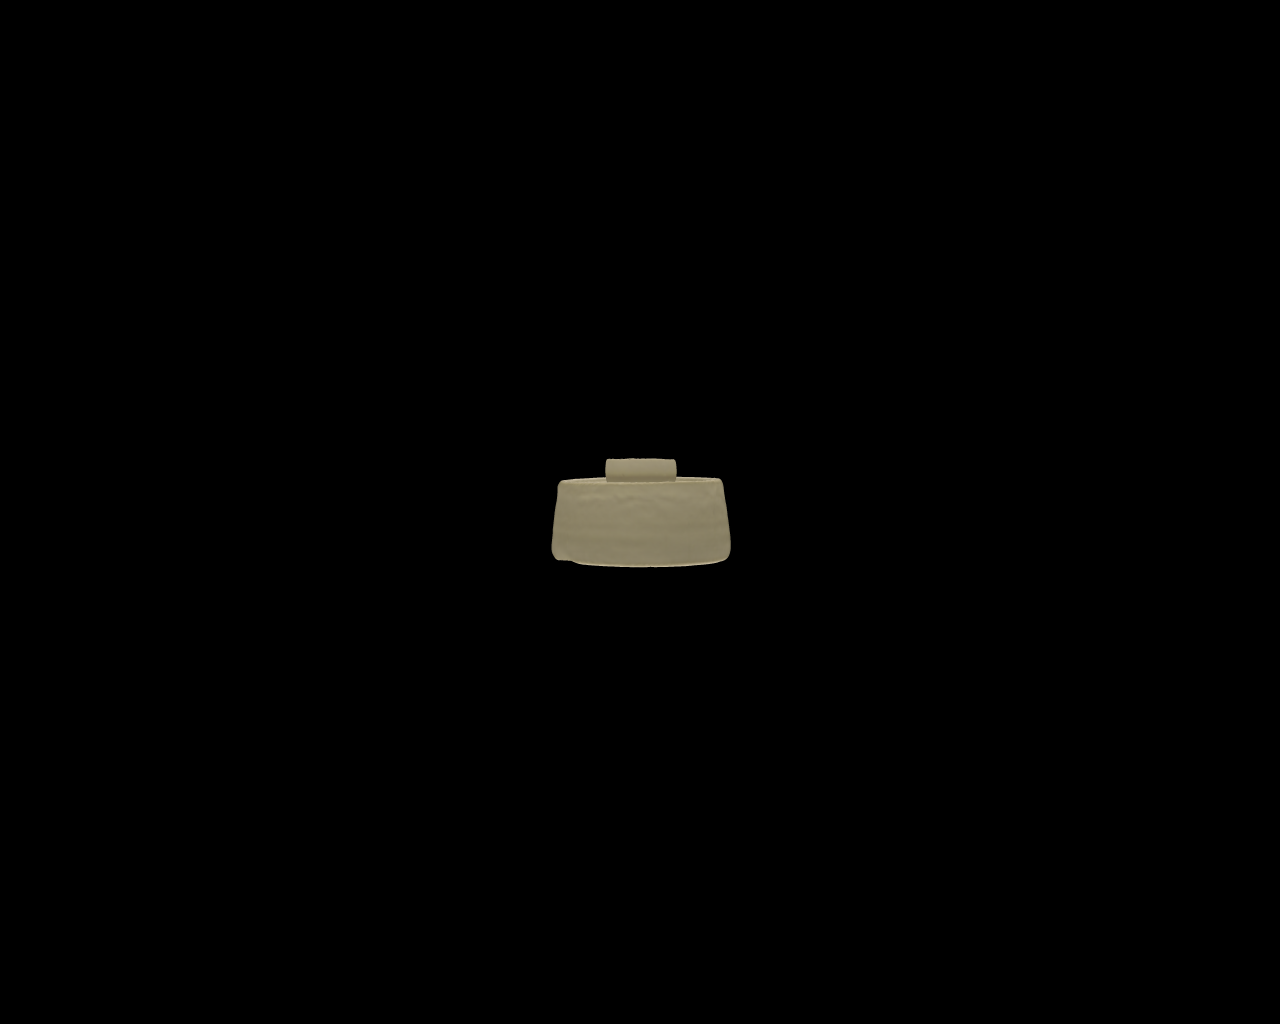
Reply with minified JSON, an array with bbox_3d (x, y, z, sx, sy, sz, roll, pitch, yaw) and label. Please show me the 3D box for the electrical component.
[{"bbox_3d":[0.001,-0.003,0.650,0.108,0.060,0.108,0,4,0],"label":"electrical component"}]
